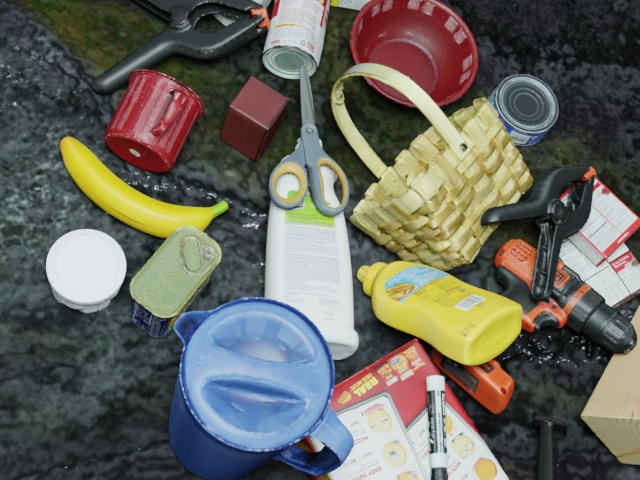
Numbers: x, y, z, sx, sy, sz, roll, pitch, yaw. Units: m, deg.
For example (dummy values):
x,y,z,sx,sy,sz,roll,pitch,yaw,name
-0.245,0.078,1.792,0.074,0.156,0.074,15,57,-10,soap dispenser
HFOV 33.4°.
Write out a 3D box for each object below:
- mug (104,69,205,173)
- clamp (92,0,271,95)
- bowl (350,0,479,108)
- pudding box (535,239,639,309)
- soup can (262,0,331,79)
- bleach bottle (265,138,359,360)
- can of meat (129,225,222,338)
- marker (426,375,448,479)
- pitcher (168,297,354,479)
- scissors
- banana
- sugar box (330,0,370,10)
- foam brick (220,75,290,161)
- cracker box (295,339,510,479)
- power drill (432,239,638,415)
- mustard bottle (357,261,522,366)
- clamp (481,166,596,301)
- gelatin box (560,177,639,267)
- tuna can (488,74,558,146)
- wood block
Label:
x,y,z,sx,sy,sz,roll,pitch,yaw,name
-0.178,-0.129,1.162,0.093,0.117,0.081,32,68,-24,mug
-0.164,-0.238,1.223,0.210,0.036,0.164,3,70,10,clamp
0.108,-0.220,1.297,0.162,0.055,0.162,5,67,-12,bowl
0.321,0.031,1.255,0.090,0.039,0.113,-28,74,-22,pudding box
-0.027,-0.252,1.271,0.068,0.069,0.102,14,66,-8,soup can
-0.008,0.001,1.176,0.102,0.068,0.251,8,64,-12,bleach bottle
-0.153,0.046,1.110,0.057,0.084,0.102,36,65,3,can of meat
0.118,0.197,1.068,0.020,0.020,0.121,5,68,-12,marker
-0.069,0.160,0.995,0.144,0.243,0.149,-6,70,-16,pitcher
-0.028,-0.110,1.187,0.096,0.016,0.202,-13,63,-17,scissors
-0.203,-0.047,1.165,0.197,0.037,0.069,24,49,-4,banana
0.010,-0.342,1.330,0.176,0.048,0.093,8,66,-11,sugar box
-0.074,-0.137,1.208,0.051,0.078,0.053,31,63,1,foam brick
0.084,0.235,1.096,0.164,0.072,0.214,-28,78,-22,cracker box
0.230,0.104,1.175,0.185,0.057,0.187,38,62,24,power drill
0.113,0.067,1.138,0.096,0.058,0.192,-27,37,-36,mustard bottle
0.245,-0.031,1.174,0.120,0.039,0.171,48,59,-25,clamp
0.317,-0.025,1.240,0.073,0.030,0.089,-39,77,-24,gelatin box
0.250,-0.161,1.319,0.086,0.034,0.086,5,67,-12,tuna can
0.389,0.142,1.182,0.090,0.091,0.206,47,62,-22,wood block
